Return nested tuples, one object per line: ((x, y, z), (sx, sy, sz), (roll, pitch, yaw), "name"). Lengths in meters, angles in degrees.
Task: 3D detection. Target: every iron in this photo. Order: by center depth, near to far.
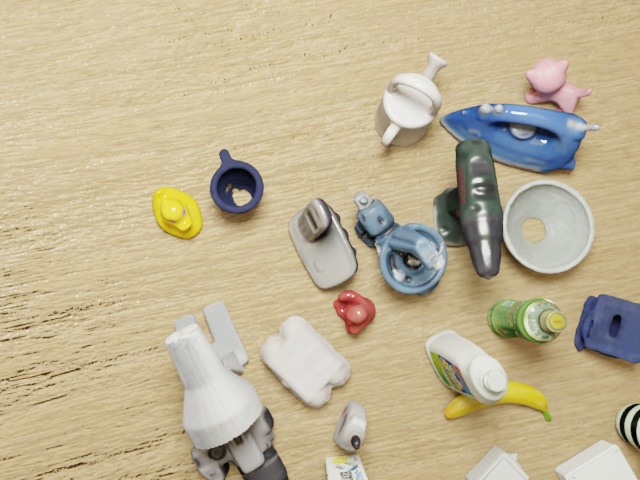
((0.353, -0.205, 1.020), (0.258, 0.141, 0.119), (12, 83, -1), "iron")

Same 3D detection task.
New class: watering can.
((0.158, -0.243, 0.990), (0.101, 0.194, 0.173), (10, 83, -1), "watering can")

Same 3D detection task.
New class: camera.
((-0.124, 0.372, 0.959), (0.143, 0.101, 0.137), (-30, 86, -5), "camera")

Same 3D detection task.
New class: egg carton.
((-0.027, 0.212, 0.996), (0.150, 0.069, 0.107), (43, 84, 3), "egg carton")

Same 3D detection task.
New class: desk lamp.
((-0.178, 0.209, 0.918), (0.118, 0.213, 0.203), (-25, 85, -4), "desk lamp")

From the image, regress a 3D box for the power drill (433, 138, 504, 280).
((0.251, -0.044, 0.965), (0.075, 0.208, 0.230), (-2, 84, -2), "power drill")

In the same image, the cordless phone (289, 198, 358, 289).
((0.009, 0.003, 0.962), (0.094, 0.185, 0.147), (-29, 85, -5), "cordless phone")

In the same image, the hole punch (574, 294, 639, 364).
((0.519, 0.157, 1.012), (0.101, 0.091, 0.109), (19, 83, 0), "hole punch")

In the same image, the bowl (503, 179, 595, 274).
((0.399, -0.020, 1.035), (0.167, 0.074, 0.167), (0, 84, -2), "bowl")

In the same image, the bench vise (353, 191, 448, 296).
((0.127, 0.010, 0.948), (0.207, 0.219, 0.121), (32, 84, 2), "bench vise")

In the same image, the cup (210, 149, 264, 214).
((-0.148, -0.097, 1.012), (0.091, 0.095, 0.118), (-22, 85, -4), "cup")

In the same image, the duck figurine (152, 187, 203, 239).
((-0.257, -0.052, 1.007), (0.077, 0.086, 0.104), (-41, 87, -6), "duck figurine")

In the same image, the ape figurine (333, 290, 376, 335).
((0.062, 0.127, 0.997), (0.076, 0.092, 0.078), (5, 84, -1), "ape figurine")

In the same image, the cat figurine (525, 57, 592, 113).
((0.430, -0.285, 1.043), (0.128, 0.117, 0.067), (25, 84, 1), "cat figurine")

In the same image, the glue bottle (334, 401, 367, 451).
((0.053, 0.314, 0.936), (0.037, 0.173, 0.078), (21, 83, 1), "glue bottle")
